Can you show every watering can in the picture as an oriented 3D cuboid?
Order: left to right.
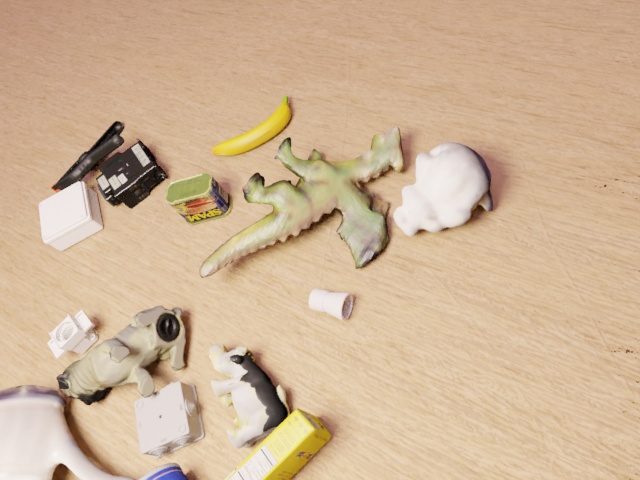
[{"bbox_3d":[-0.449,0.335,0.807,0.348,0.101,0.230,-11,44,-2],"label":"watering can"}]

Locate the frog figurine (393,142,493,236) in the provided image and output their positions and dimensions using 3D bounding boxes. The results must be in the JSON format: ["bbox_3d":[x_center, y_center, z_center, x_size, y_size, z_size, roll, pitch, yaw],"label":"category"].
[{"bbox_3d":[0.190,-0.081,0.834,0.160,0.121,0.139,-21,77,-7],"label":"frog figurine"}]

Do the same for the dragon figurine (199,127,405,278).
[{"bbox_3d":[0.003,-0.045,0.888,0.245,0.120,0.414,31,76,22],"label":"dragon figurine"}]
